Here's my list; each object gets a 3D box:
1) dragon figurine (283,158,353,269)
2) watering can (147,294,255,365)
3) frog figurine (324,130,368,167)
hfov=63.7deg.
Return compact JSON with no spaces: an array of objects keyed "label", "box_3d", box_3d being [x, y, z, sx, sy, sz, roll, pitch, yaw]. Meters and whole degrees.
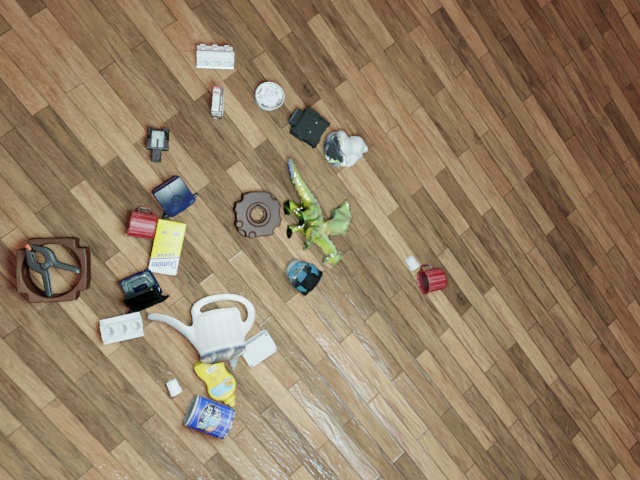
[{"label":"dragon figurine","box_3d":[0.006,-0.093,1.847,0.244,0.122,0.409,-6,94,-32]},{"label":"watering can","box_3d":[-0.381,0.303,1.712,0.349,0.102,0.227,-10,72,-14]},{"label":"frog figurine","box_3d":[0.092,-0.335,1.866,0.162,0.121,0.137,-32,91,-48]}]
